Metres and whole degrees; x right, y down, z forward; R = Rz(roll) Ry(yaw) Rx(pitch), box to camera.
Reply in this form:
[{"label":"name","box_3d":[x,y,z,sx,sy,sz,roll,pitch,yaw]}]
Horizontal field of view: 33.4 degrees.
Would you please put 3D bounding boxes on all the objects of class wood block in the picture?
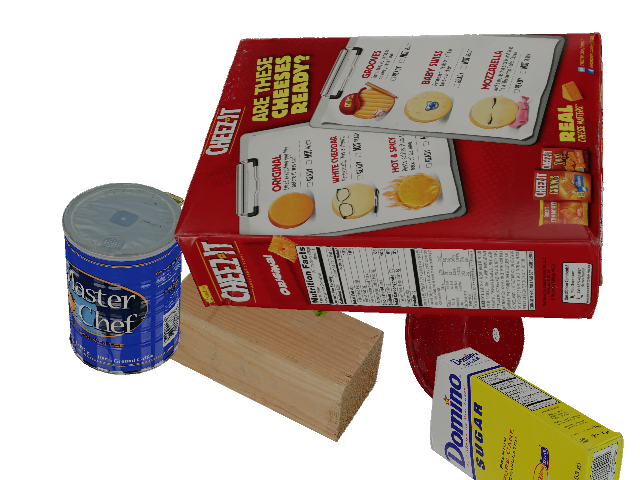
[{"label":"wood block","box_3d":[-0.049,0.106,1.088,0.206,0.090,0.090,24,48,18]}]

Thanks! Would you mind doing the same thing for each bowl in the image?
[{"label":"bowl","box_3d":[0.169,0.102,1.152,0.161,0.162,0.055,0,-6,-37]}]

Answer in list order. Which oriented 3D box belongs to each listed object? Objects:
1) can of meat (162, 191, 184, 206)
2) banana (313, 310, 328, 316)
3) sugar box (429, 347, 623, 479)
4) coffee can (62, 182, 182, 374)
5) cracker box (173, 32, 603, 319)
[{"label":"can of meat","box_3d":[-0.199,-0.001,1.163,0.101,0.084,0.058,-15,25,-39]},{"label":"banana","box_3d":[0.009,0.011,0.837,0.037,0.069,0.197,-35,-2,25]},{"label":"sugar box","box_3d":[0.159,0.163,0.861,0.048,0.093,0.176,-11,23,-34]},{"label":"coffee can","box_3d":[-0.174,0.034,0.952,0.102,0.140,0.103,4,38,-4]},{"label":"cracker box","box_3d":[0.046,-0.039,0.592,0.214,0.164,0.072,1,-42,14]}]
